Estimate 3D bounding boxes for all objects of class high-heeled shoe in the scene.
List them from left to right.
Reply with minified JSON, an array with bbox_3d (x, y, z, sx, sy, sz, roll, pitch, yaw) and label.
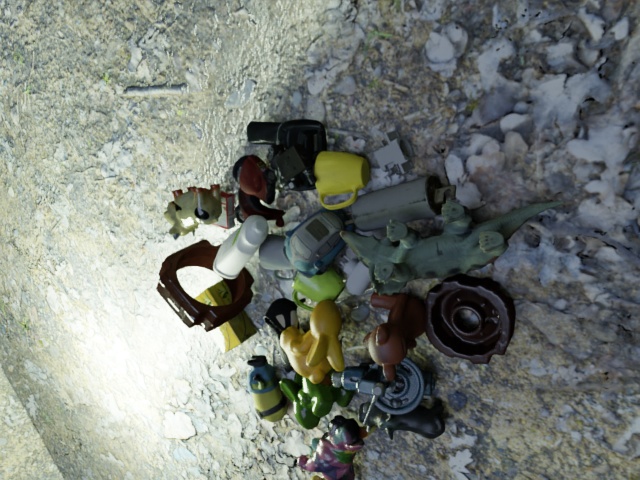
[{"bbox_3d":[-0.088,0.239,1.267,0.086,0.145,0.248,22,118,28],"label":"high-heeled shoe"}]

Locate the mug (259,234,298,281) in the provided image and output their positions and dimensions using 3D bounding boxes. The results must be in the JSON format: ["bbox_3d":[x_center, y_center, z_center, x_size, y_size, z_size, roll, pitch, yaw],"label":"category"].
[{"bbox_3d":[-0.075,0.041,1.223,0.107,0.081,0.109,2,101,26],"label":"mug"}]

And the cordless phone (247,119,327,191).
[{"bbox_3d":[-0.079,-0.179,1.125,0.184,0.089,0.146,11,114,28],"label":"cordless phone"}]

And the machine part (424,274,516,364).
[{"bbox_3d":[0.285,0.148,1.025,0.180,0.056,0.179,12,114,30],"label":"machine part"}]

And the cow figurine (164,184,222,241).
[{"bbox_3d":[-0.313,-0.067,1.314,0.195,0.085,0.127,-3,99,43],"label":"cow figurine"}]

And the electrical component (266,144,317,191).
[{"bbox_3d":[-0.060,-0.142,1.046,0.078,0.045,0.102,-22,95,41],"label":"electrical component"}]

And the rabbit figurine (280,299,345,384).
[{"bbox_3d":[-0.006,0.210,1.144,0.122,0.162,0.173,13,119,-17],"label":"rabbit figurine"}]

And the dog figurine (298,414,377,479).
[{"bbox_3d":[0.059,0.523,1.301,0.219,0.108,0.191,-39,83,36],"label":"dog figurine"}]

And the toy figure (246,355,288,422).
[{"bbox_3d":[-0.141,0.391,1.407,0.089,0.082,0.180,-1,105,38],"label":"toy figure"}]

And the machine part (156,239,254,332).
[{"bbox_3d":[-0.280,0.111,1.316,0.201,0.201,0.087,46,132,11],"label":"machine part"}]

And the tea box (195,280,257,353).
[{"bbox_3d":[-0.254,0.201,1.418,0.098,0.068,0.169,-37,86,41],"label":"tea box"}]

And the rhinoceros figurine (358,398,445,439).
[{"bbox_3d":[0.177,0.385,1.159,0.191,0.112,0.073,2,111,27],"label":"rhinoceros figurine"}]

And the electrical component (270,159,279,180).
[{"bbox_3d":[-0.080,-0.177,1.177,0.063,0.021,0.093,2,108,34],"label":"electrical component"}]

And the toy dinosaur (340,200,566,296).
[{"bbox_3d":[0.227,0.016,0.967,0.405,0.192,0.131,-10,77,22],"label":"toy dinosaur"}]

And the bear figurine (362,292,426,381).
[{"bbox_3d":[0.133,0.184,1.057,0.132,0.196,0.120,-6,107,38],"label":"bear figurine"}]

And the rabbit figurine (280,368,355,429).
[{"bbox_3d":[-0.025,0.381,1.293,0.159,0.121,0.170,40,124,24],"label":"rabbit figurine"}]

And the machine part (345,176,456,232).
[{"bbox_3d":[0.147,-0.067,1.025,0.243,0.079,0.079,-14,99,38],"label":"machine part"}]

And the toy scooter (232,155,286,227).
[{"bbox_3d":[-0.132,-0.096,1.210,0.135,0.075,0.183,27,128,27],"label":"toy scooter"}]

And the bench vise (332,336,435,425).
[{"bbox_3d":[0.117,0.289,1.099,0.224,0.240,0.128,12,86,18],"label":"bench vise"}]

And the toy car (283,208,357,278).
[{"bbox_3d":[-0.002,-0.003,1.107,0.161,0.103,0.109,-42,77,-2],"label":"toy car"}]
